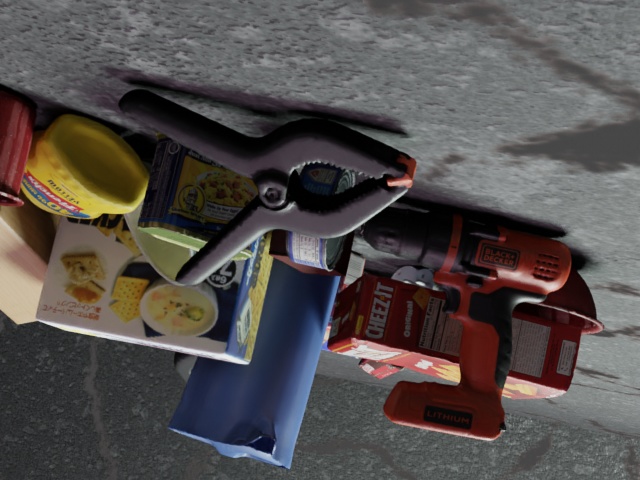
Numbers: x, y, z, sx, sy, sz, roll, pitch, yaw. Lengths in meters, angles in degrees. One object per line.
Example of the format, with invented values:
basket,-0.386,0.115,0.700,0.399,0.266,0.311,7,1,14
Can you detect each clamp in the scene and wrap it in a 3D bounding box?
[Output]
clamp,-0.119,0.137,1.283,0.120,0.039,0.172,15,149,-7
clamp,-0.038,-0.049,0.767,0.210,0.036,0.164,-10,121,20

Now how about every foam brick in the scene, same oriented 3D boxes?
foam brick,-0.007,0.001,1.048,0.053,0.051,0.078,5,167,26

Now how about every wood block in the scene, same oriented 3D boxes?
wood block,-0.318,-0.002,1.096,0.091,0.090,0.206,-12,149,9

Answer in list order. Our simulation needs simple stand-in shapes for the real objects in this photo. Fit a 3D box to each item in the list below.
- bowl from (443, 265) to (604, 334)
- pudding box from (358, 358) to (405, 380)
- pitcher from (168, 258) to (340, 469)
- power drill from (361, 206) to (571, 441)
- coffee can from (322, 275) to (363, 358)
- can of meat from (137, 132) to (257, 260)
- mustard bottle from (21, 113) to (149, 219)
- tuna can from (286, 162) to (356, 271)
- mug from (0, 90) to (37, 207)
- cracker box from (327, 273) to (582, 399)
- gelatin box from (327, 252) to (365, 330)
bowl,0.198,0.047,1.039,0.162,0.055,0.162,12,169,2
pudding box,0.098,0.108,1.275,0.039,0.113,0.090,37,159,-4
pitcher,-0.065,0.111,1.136,0.149,0.243,0.145,13,165,20
power drill,0.111,0.071,0.929,0.184,0.188,0.057,12,-171,-1
coffee can,-0.008,0.079,1.299,0.140,0.103,0.103,14,169,-11
can of meat,-0.093,-0.036,0.875,0.101,0.084,0.058,19,167,-32
mustard bottle,-0.225,-0.059,0.955,0.096,0.058,0.192,39,160,-22
tuna can,0.001,-0.021,0.844,0.034,0.086,0.086,12,169,12
mug,-0.286,-0.081,0.857,0.117,0.081,0.093,18,169,-39
cracker box,0.125,0.100,1.050,0.213,0.072,0.164,14,169,-5
gelatin box,0.008,0.057,1.208,0.073,0.089,0.030,1,164,46
